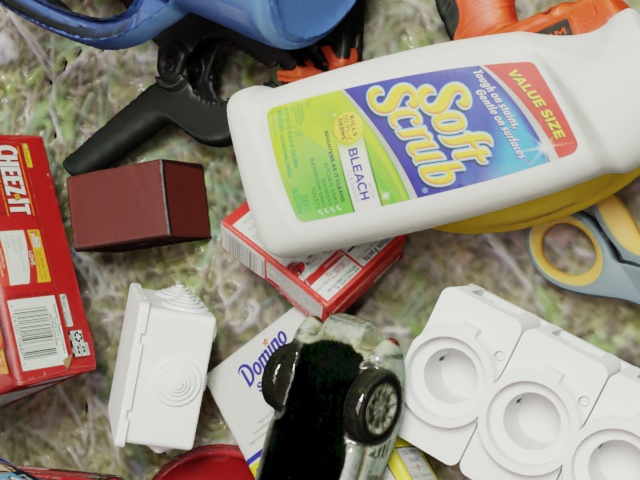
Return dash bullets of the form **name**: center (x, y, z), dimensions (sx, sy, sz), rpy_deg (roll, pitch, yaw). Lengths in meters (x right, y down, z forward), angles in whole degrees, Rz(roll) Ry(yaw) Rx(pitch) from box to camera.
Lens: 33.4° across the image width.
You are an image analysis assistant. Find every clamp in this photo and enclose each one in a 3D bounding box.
- **clamp**: center (-0.029, -0.174, 0.676), dimensions (0.120, 0.039, 0.171), rpy_deg (-26, 77, 35)
- **clamp**: center (-0.089, -0.121, 0.686), dimensions (0.210, 0.036, 0.164), rpy_deg (3, 95, 35)

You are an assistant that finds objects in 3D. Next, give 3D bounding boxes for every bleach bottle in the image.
- **bleach bottle**: center (0.079, -0.065, 0.550), dimensions (0.251, 0.068, 0.102), rpy_deg (-16, 86, 25)

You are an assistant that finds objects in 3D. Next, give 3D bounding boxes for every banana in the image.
- **banana**: center (0.115, -0.040, 0.596), dimensions (0.198, 0.037, 0.069), rpy_deg (-24, 58, 31)

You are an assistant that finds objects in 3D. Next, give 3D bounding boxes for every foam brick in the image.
- **foam brick**: center (-0.120, -0.021, 0.706), dimensions (0.078, 0.052, 0.051), rpy_deg (-8, 86, 25)

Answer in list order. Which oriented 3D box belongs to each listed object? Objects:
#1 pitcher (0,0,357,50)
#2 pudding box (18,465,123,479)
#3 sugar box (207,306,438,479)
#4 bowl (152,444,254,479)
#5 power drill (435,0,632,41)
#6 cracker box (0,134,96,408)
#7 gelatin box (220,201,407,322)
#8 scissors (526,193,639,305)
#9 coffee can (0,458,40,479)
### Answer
- **pitcher**: center (-0.093, -0.193, 0.622), dimensions (0.243, 0.144, 0.149), rpy_deg (31, 139, 27)
- **pudding box**: center (-0.183, 0.217, 0.741), dimensions (0.090, 0.039, 0.113), rpy_deg (0, 87, 26)
- **sugar box**: center (0.009, 0.132, 0.639), dimensions (0.093, 0.048, 0.176), rpy_deg (-38, 64, 20)
- **bowl**: center (-0.070, 0.215, 0.679), dimensions (0.162, 0.055, 0.162), rpy_deg (0, 90, 25)
- **power drill**: center (0.113, -0.181, 0.600), dimensions (0.185, 0.057, 0.188), rpy_deg (-26, 76, 26)
- **cracker box**: center (-0.256, 0.041, 0.736), dimensions (0.214, 0.071, 0.164), rpy_deg (-24, 78, 38)
- **gelatin box**: center (-0.004, 0.001, 0.644), dimensions (0.089, 0.030, 0.073), rpy_deg (38, 60, 20)
- **scissors**: center (0.174, 0.044, 0.572), dimensions (0.096, 0.016, 0.202), rpy_deg (-27, 68, 30)
- **coffee can**: center (-0.213, 0.192, 0.677), dimensions (0.140, 0.102, 0.103), rpy_deg (20, 97, 26)
